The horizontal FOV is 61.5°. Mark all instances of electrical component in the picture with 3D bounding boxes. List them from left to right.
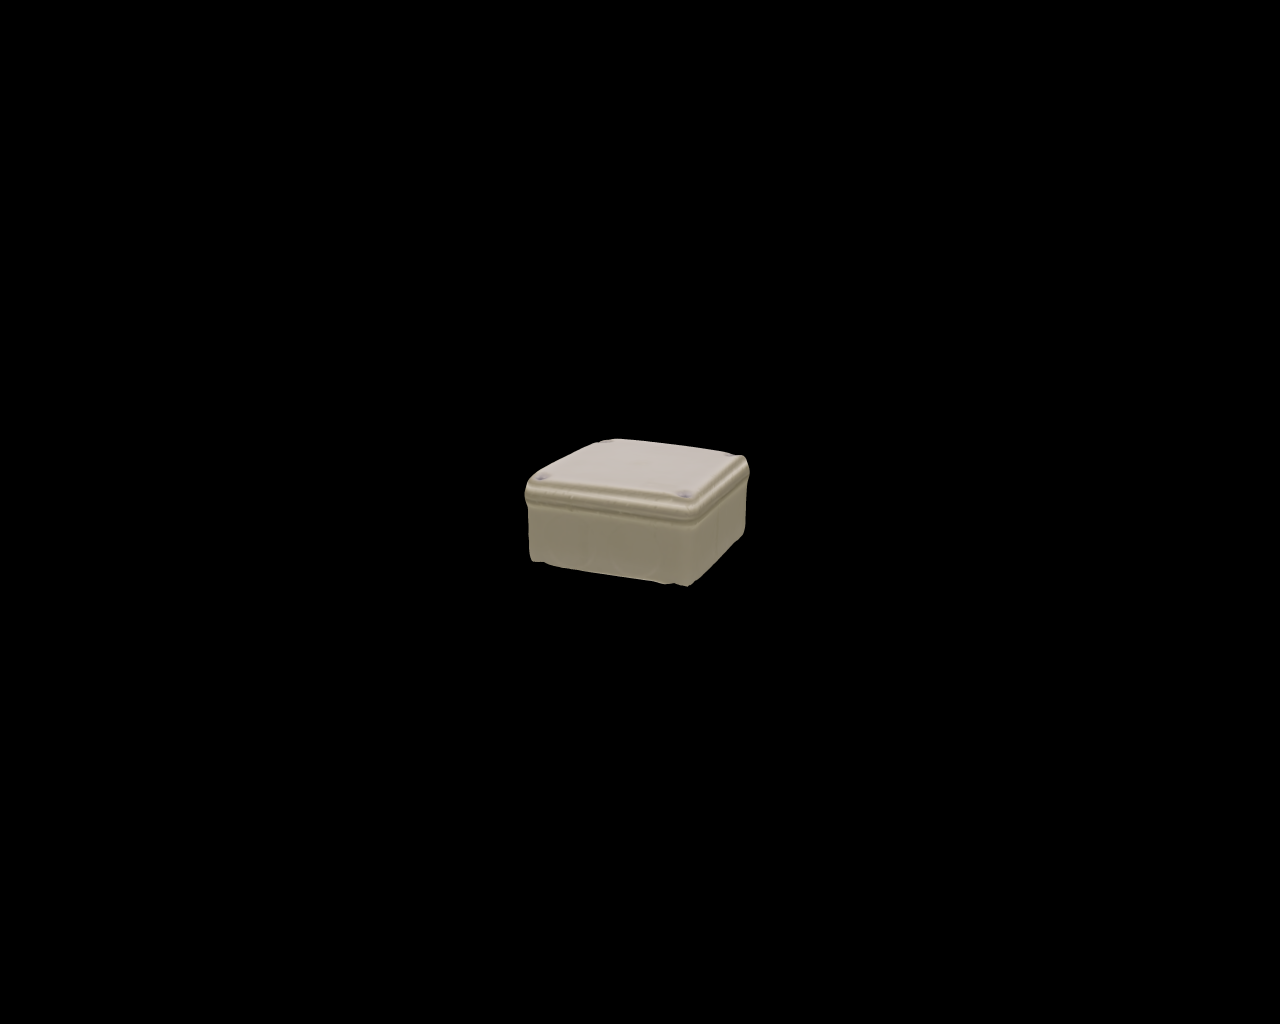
[{"bbox_3d":[0.001,-0.003,0.650,0.109,0.056,0.109,8,20,22],"label":"electrical component"}]
